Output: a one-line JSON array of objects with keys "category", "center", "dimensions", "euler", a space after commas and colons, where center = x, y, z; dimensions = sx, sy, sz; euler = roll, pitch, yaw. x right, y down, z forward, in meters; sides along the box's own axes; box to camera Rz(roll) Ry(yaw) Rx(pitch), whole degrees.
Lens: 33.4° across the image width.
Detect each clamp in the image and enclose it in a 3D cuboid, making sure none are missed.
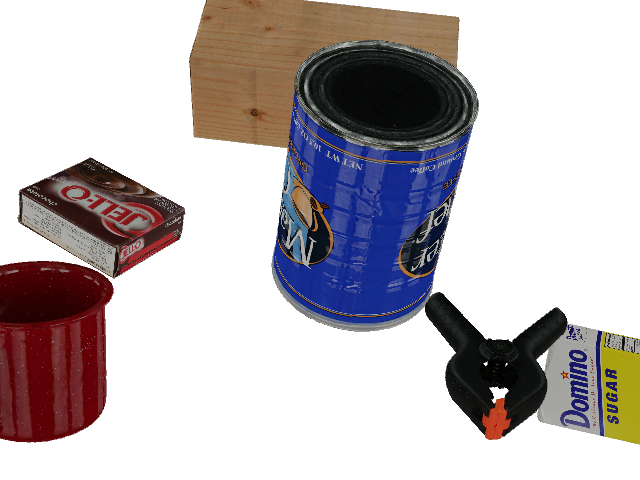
[{"category": "clamp", "center": [0.151, 0.096, 0.860], "dimensions": [0.120, 0.039, 0.171], "euler": [-2, 32, 1]}]

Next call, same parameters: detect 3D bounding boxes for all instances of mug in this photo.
[{"category": "mug", "center": [-0.176, 0.071, 0.632], "dimensions": [0.093, 0.081, 0.117], "euler": [12, 24, 22]}]

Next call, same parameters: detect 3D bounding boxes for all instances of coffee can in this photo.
[{"category": "coffee can", "center": [0.028, -0.031, 0.628], "dimensions": [0.102, 0.140, 0.103], "euler": [5, 42, -5]}]

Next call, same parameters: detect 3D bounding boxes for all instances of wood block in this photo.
[{"category": "wood block", "center": [0.004, -0.132, 0.873], "dimensions": [0.206, 0.090, 0.091], "euler": [7, -40, 3]}]

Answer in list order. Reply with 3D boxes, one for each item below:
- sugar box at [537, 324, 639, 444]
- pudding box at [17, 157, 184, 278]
[{"category": "sugar box", "center": [0.295, 0.140, 0.985], "dimensions": [0.176, 0.093, 0.048], "euler": [9, 22, 12]}, {"category": "pudding box", "center": [-0.188, -0.021, 0.916], "dimensions": [0.114, 0.039, 0.089], "euler": [26, 33, 21]}]
